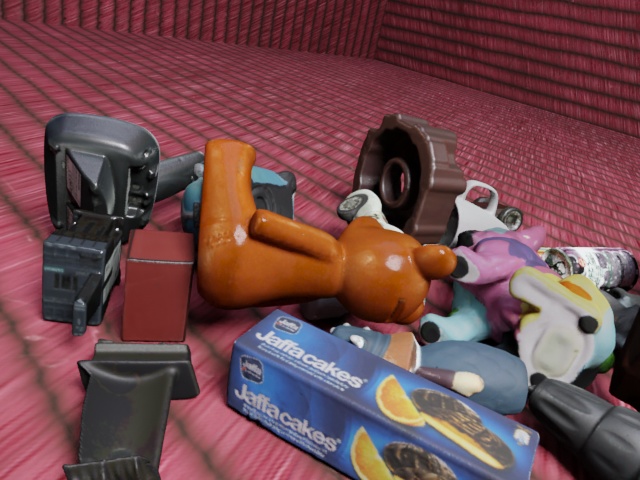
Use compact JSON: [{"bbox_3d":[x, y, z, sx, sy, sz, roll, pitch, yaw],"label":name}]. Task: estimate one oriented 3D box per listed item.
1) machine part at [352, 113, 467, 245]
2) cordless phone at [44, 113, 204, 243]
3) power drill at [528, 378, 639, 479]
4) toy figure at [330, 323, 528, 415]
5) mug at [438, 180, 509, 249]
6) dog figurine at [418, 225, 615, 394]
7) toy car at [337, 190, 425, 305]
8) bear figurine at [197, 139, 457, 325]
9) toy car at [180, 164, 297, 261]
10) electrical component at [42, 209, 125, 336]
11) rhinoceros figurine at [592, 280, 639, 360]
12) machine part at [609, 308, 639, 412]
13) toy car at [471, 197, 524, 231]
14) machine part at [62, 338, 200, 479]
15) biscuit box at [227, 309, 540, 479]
[{"bbox_3d":[0.106,-0.070,0.679,0.056,0.179,0.180,2,26,-28],"label":"machine part"},{"bbox_3d":[-0.182,-0.074,0.558,0.089,0.146,0.184,43,46,16],"label":"cordless phone"},{"bbox_3d":[0.193,0.178,0.297,0.232,0.086,0.207,28,22,33],"label":"power drill"},{"bbox_3d":[0.081,0.101,0.424,0.155,0.064,0.058,9,62,6],"label":"toy figure"},{"bbox_3d":[0.193,-0.020,0.692,0.107,0.109,0.081,13,14,-31],"label":"mug"},{"bbox_3d":[0.206,0.049,0.539,0.192,0.108,0.219,24,24,30],"label":"dog figurine"},{"bbox_3d":[0.066,0.008,0.583,0.056,0.073,0.202,-23,29,-1],"label":"toy car"},{"bbox_3d":[-0.001,0.002,0.443,0.196,0.120,0.132,0,55,-9],"label":"bear figurine"},{"bbox_3d":[-0.097,-0.033,0.588,0.103,0.109,0.161,5,9,29],"label":"toy car"},{"bbox_3d":[-0.195,0.031,0.434,0.048,0.074,0.119,9,27,-8],"label":"electrical component"},{"bbox_3d":[0.335,0.100,0.536,0.191,0.073,0.112,32,41,34],"label":"rhinoceros figurine"},{"bbox_3d":[0.352,0.106,0.414,0.201,0.087,0.201,28,58,25],"label":"machine part"},{"bbox_3d":[0.196,-0.034,0.777,0.202,0.053,0.089,1,12,-17],"label":"toy car"},{"bbox_3d":[-0.120,0.107,0.344,0.084,0.039,0.139,12,22,-13],"label":"machine part"},{"bbox_3d":[0.034,0.119,0.360,0.203,0.059,0.063,22,26,21],"label":"biscuit box"}]
